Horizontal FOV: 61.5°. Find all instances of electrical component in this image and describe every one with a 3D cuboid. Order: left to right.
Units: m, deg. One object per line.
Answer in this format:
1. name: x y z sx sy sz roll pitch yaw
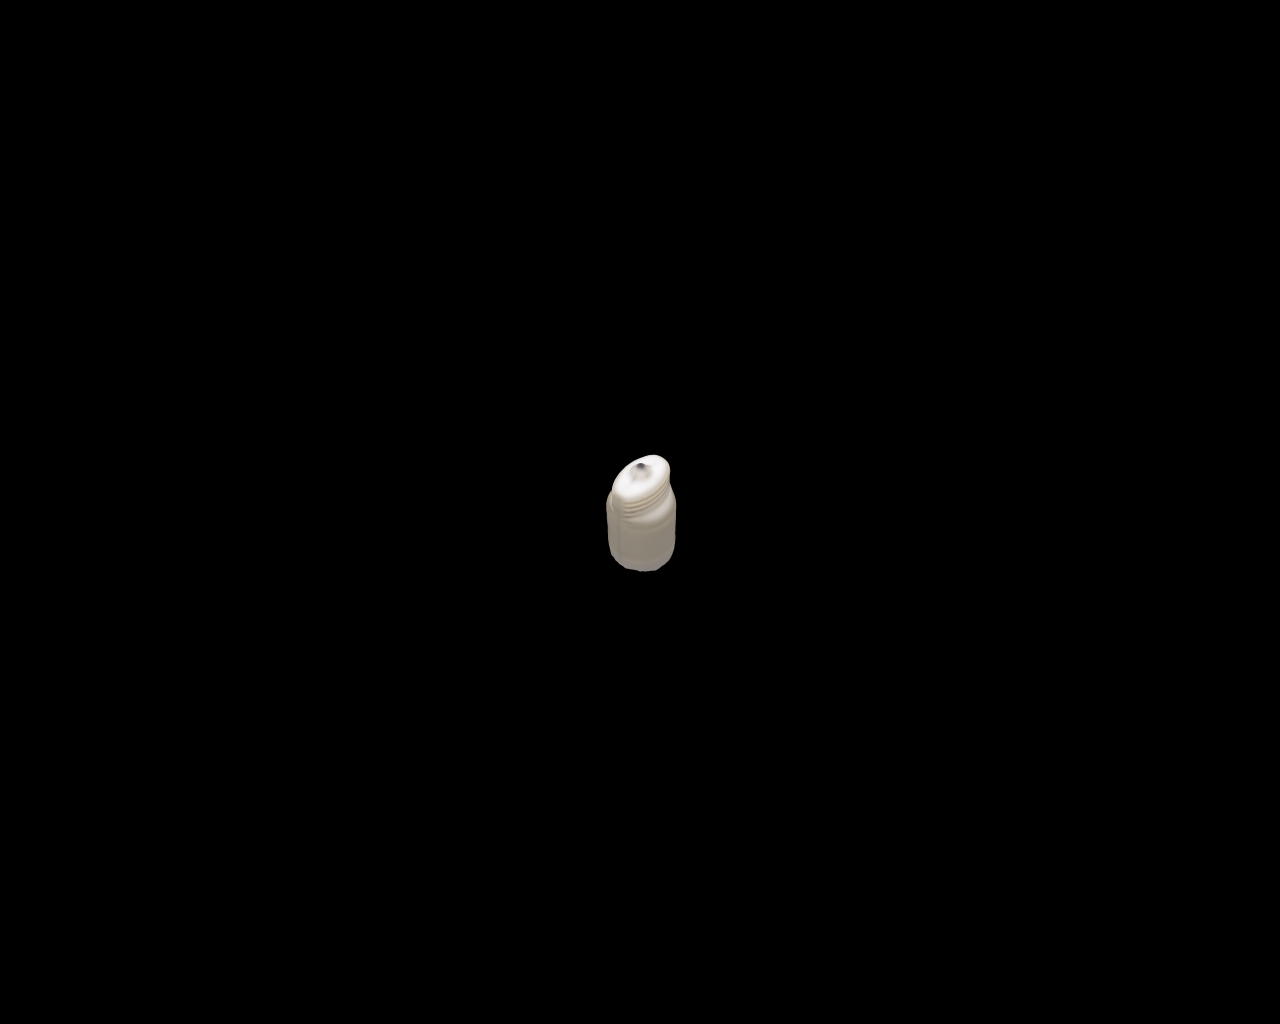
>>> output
1. electrical component: 0.001 -0.003 0.650 0.043 0.043 0.080 0 -39 0
